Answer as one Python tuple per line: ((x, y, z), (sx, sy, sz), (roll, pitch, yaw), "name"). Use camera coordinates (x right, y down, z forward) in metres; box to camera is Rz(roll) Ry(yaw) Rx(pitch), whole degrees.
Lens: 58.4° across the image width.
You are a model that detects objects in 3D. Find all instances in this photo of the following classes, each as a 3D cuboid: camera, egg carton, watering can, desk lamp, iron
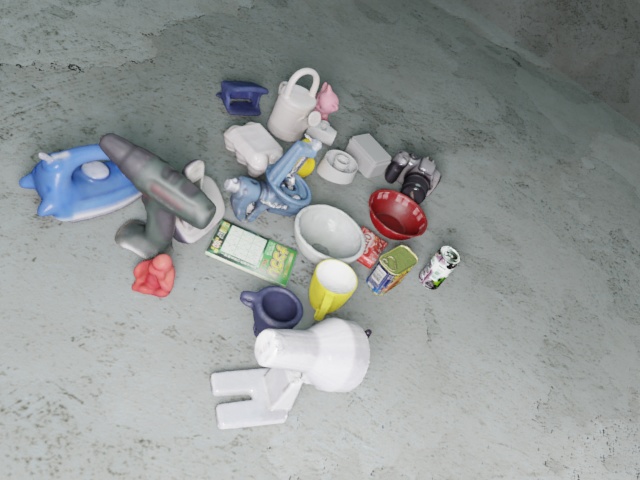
((0.250, -0.167, 1.540), (0.143, 0.100, 0.137), (29, 42, -2), "camera")
((-0.159, -0.221, 1.385), (0.107, 0.069, 0.150), (-24, 64, -42), "egg carton")
((-0.055, -0.353, 1.478), (0.172, 0.194, 0.101), (42, 43, 13), "watering can")
((-0.049, 0.211, 0.923), (0.204, 0.213, 0.117), (1, 49, -28), "desk lamp")
((-0.424, -0.134, 1.098), (0.259, 0.141, 0.118), (-22, 63, -42), "iron")

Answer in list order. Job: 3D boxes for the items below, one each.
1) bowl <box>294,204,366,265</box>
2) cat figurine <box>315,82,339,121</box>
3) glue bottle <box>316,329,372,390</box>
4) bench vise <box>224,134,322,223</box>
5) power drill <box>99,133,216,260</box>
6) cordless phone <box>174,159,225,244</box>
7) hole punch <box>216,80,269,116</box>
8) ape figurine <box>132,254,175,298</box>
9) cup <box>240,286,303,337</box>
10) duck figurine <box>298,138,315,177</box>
((0.012, 0.005, 1.260), (0.168, 0.074, 0.167), (16, 44, -15), "bowl")
((0.014, -0.391, 1.610), (0.067, 0.117, 0.127), (12, 45, -19), "cat figurine")
((0.049, 0.208, 1.012), (0.078, 0.173, 0.037), (-6, 53, -33), "glue bottle")
((-0.088, -0.124, 1.219), (0.208, 0.219, 0.121), (-20, 61, -41), "bench vise")
((-0.309, -0.065, 1.046), (0.229, 0.208, 0.076), (28, 42, -3), "power drill")
((-0.238, -0.095, 1.133), (0.094, 0.185, 0.148), (33, 42, 3), "cordless phone")
((-0.204, -0.390, 1.506), (0.109, 0.091, 0.101), (-7, 53, -34), "hole punch")
((-0.289, 0.058, 1.026), (0.076, 0.092, 0.077), (-26, 65, -43), "ape figurine")
((-0.100, 0.141, 1.051), (0.118, 0.095, 0.091), (22, 42, -9), "cup")
((-0.040, -0.218, 1.437), (0.077, 0.086, 0.104), (24, 42, -7), "duck figurine")
